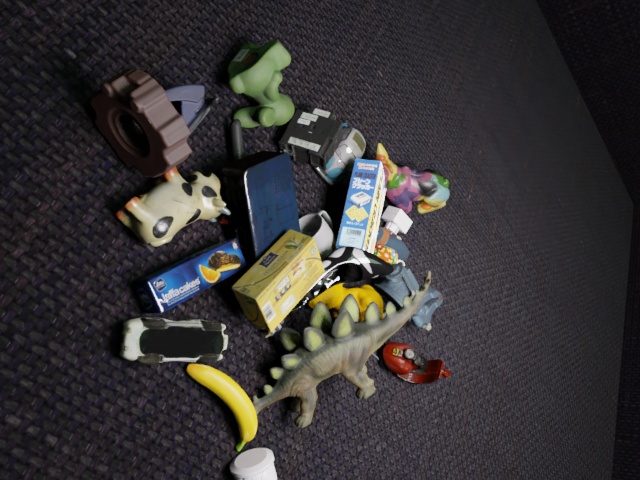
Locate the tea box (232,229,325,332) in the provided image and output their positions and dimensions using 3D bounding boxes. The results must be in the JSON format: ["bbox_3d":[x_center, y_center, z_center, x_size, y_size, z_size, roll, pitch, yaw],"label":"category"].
[{"bbox_3d":[-0.073,0.073,1.001,0.169,0.068,0.098,-46,139,-31],"label":"tea box"}]

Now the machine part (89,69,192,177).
[{"bbox_3d":[-0.290,-0.181,0.862,0.056,0.179,0.179,-49,116,-36],"label":"machine part"}]

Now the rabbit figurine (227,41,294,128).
[{"bbox_3d":[-0.108,-0.299,1.111,0.170,0.121,0.159,53,50,-43],"label":"rabbit figurine"}]

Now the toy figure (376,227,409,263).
[{"bbox_3d":[0.163,0.006,1.362,0.154,0.058,0.064,36,52,-30],"label":"toy figure"}]

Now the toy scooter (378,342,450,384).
[{"bbox_3d":[0.238,0.308,1.319,0.183,0.135,0.075,40,58,-32],"label":"toy scooter"}]

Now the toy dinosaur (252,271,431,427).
[{"bbox_3d":[0.045,0.218,1.072,0.471,0.105,0.198,-26,113,-19],"label":"toy dinosaur"}]

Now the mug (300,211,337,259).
[{"bbox_3d":[-0.002,-0.004,1.185,0.107,0.081,0.109,55,44,-38],"label":"mug"}]

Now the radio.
[{"bbox_3d":[-0.110,-0.048,1.041,0.131,0.073,0.229,-27,117,-44],"label":"radio"}]

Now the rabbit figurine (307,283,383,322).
[{"bbox_3d":[0.053,0.127,1.189,0.173,0.122,0.162,20,64,-21],"label":"rabbit figurine"}]

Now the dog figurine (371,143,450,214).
[{"bbox_3d":[0.211,-0.158,1.362,0.219,0.192,0.108,41,49,-48],"label":"dog figurine"}]

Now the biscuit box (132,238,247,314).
[{"bbox_3d":[-0.226,0.062,0.950,0.203,0.059,0.062,-30,103,-44],"label":"biscuit box"}]

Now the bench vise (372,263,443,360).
[{"bbox_3d":[0.179,0.179,1.299,0.240,0.129,0.223,-43,135,-14],"label":"bench vise"}]

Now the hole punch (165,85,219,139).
[{"bbox_3d":[-0.257,-0.227,0.935,0.092,0.142,0.116,47,64,-24],"label":"hole punch"}]

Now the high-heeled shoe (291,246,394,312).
[{"bbox_3d":[0.032,0.092,1.106,0.249,0.086,0.145,5,56,-2],"label":"high-heeled shoe"}]

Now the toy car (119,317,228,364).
[{"bbox_3d":[-0.242,0.171,0.915,0.201,0.056,0.073,13,79,-47],"label":"toy car"}]

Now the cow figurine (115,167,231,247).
[{"bbox_3d":[-0.243,-0.059,0.942,0.127,0.085,0.195,55,46,-15],"label":"cow figurine"}]

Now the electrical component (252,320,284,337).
[{"bbox_3d":[-0.112,0.144,1.060,0.078,0.045,0.102,-44,113,-40],"label":"electrical component"}]

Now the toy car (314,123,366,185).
[{"bbox_3d":[0.057,-0.212,1.266,0.109,0.103,0.162,52,52,-26],"label":"toy car"}]

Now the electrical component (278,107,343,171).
[{"bbox_3d":[-0.014,-0.229,1.184,0.058,0.115,0.134,90,25,-60],"label":"electrical component"}]
